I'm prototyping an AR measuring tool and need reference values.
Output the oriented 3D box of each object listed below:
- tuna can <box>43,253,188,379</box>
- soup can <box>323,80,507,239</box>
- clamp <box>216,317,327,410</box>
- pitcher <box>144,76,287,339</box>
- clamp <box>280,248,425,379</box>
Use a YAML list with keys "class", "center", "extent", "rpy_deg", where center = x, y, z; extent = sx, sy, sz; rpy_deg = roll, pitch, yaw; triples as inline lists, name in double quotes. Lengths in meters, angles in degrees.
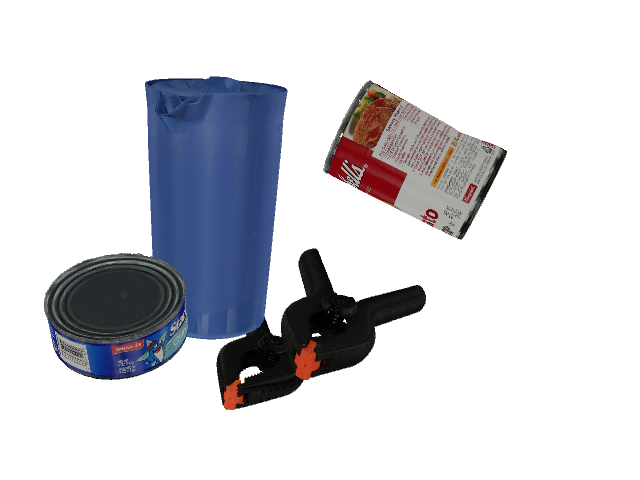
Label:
- class: "tuna can"
  center: [-0.125, 0.046, 0.658]
  extent: [0.086, 0.034, 0.086]
  rpy_deg: [-1, 35, 0]
- class: "soup can"
  center: [0.062, -0.052, 0.702]
  extent: [0.102, 0.068, 0.068]
  rpy_deg: [27, 3, 5]
- class: "clamp"
  center: [-0.040, 0.122, 1.143]
  extent: [0.165, 0.036, 0.209]
  rpy_deg: [13, 26, 12]
- class: "pitcher"
  center: [-0.098, -0.036, 1.034]
  extent: [0.149, 0.243, 0.145]
  rpy_deg: [-1, 15, -18]
- class: "clamp"
  center: [0.007, 0.059, 0.913]
  extent: [0.120, 0.039, 0.171]
  rpy_deg: [18, 27, 22]
